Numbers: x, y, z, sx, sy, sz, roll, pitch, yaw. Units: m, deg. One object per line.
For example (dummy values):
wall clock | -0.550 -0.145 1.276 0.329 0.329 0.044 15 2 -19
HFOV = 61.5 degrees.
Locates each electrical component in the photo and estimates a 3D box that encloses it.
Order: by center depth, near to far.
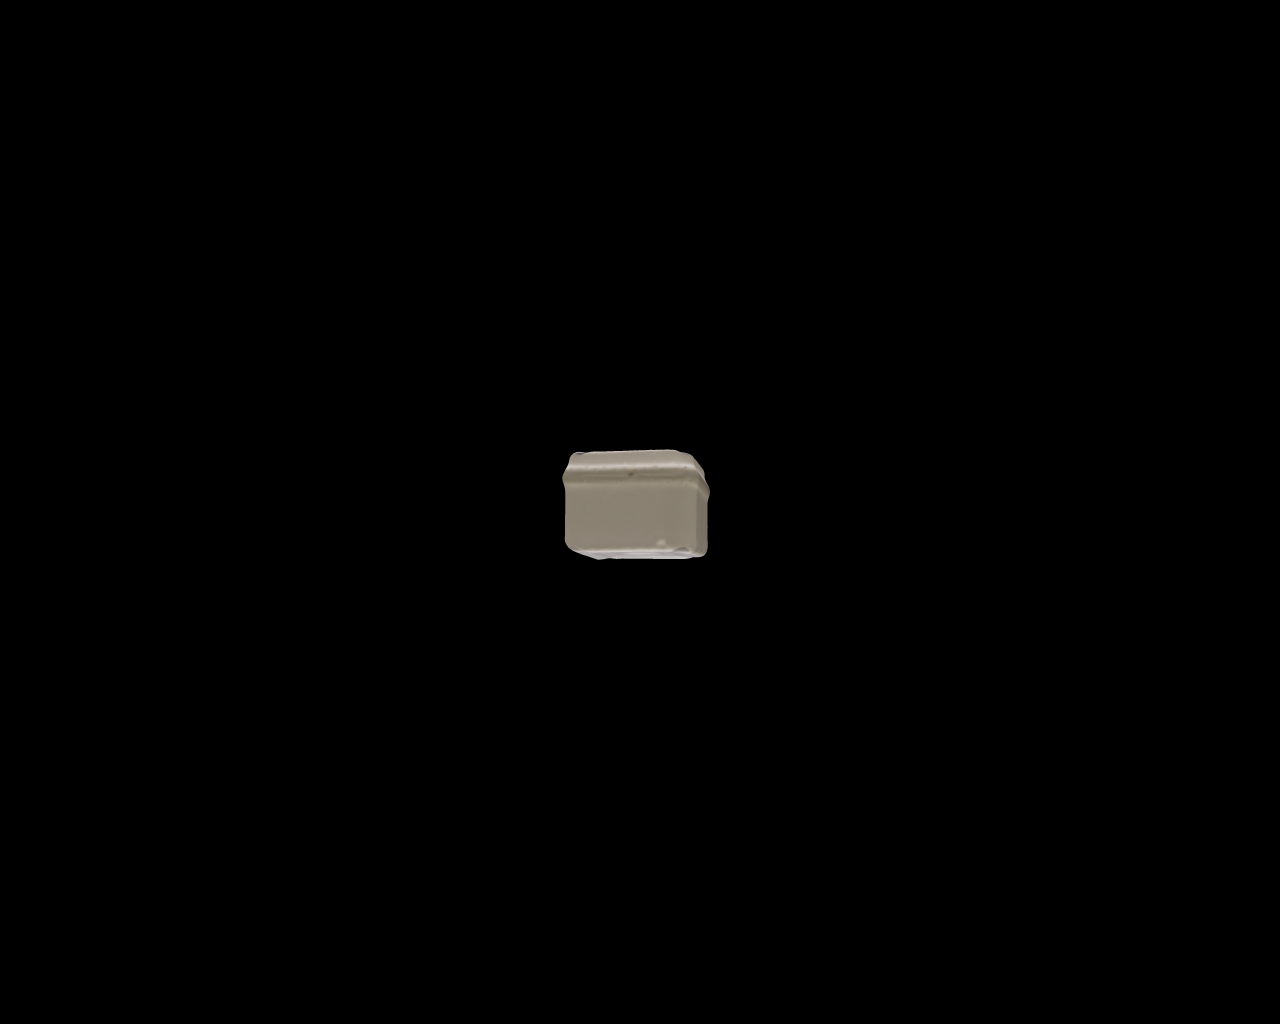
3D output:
electrical component | 0.001 -0.003 0.650 0.078 0.057 0.113 -1 -4 7
